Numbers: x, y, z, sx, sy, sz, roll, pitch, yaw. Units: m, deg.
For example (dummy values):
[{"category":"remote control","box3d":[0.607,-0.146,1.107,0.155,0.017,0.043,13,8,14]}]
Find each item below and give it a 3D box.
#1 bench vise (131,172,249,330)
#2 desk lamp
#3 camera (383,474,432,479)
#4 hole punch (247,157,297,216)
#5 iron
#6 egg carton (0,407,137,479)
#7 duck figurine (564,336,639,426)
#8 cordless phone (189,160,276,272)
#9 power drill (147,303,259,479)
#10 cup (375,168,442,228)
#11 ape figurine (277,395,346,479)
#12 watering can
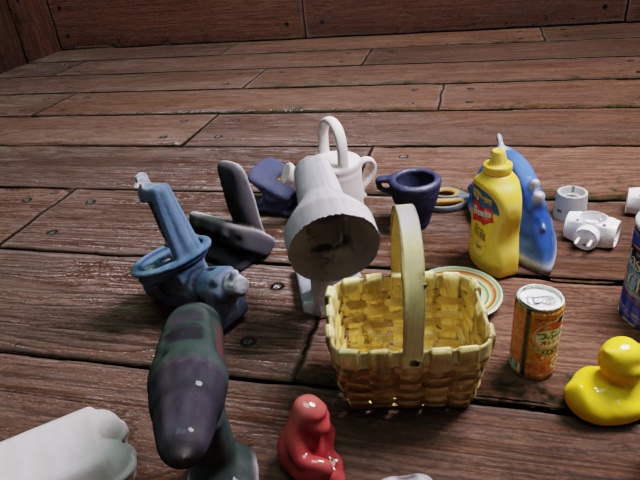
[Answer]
[{"category":"bench vise","box3d":[-0.182,0.012,0.811,0.207,0.220,0.122,5,32,19]},{"category":"desk lamp","box3d":[0.007,0.003,0.797,0.118,0.214,0.203,-10,30,-6]},{"category":"camera","box3d":[0.044,0.265,0.452,0.137,0.101,0.143,-9,30,-5]},{"category":"hole punch","box3d":[-0.078,-0.108,1.127,0.100,0.091,0.109,7,32,21]},{"category":"iron","box3d":[0.327,-0.070,0.937,0.118,0.142,0.258,-7,30,-2]},{"category":"egg carton","box3d":[-0.267,0.238,0.586,0.150,0.069,0.107,-20,33,-23]},{"category":"duck figurine","box3d":[0.318,0.146,0.622,0.105,0.086,0.077,-15,31,-14]},{"category":"cordless phone","box3d":[-0.157,-0.054,0.955,0.147,0.185,0.094,14,36,31]},{"category":"power drill","box3d":[-0.106,0.172,0.532,0.075,0.209,0.229,-11,30,-8]},{"category":"cup","box3d":[0.155,-0.070,1.014,0.117,0.095,0.092,7,33,22]},{"category":"ape figurine","box3d":[-0.009,0.198,0.585,0.076,0.092,0.078,7,33,21]},{"category":"watering can","box3d":[0.020,-0.124,1.033,0.173,0.194,0.100,-30,37,-34]}]
